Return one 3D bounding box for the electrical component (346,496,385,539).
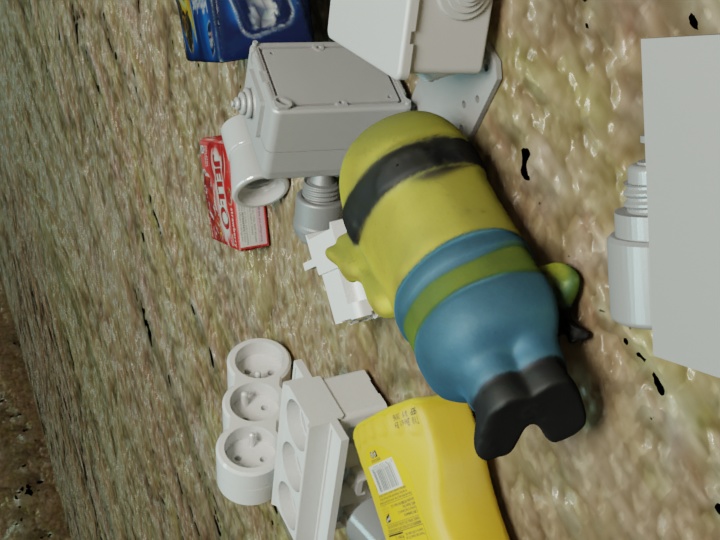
[{"bbox_3d":[0.022,0.178,0.695,0.055,0.045,0.045,48,142,49],"label":"electrical component"}]

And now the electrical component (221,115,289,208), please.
[{"bbox_3d":[-0.083,-0.086,0.821,0.044,0.044,0.065,117,140,-55],"label":"electrical component"}]

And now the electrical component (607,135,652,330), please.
[{"bbox_3d":[0.115,-0.013,0.410,0.040,0.040,0.078,19,118,63],"label":"electrical component"}]

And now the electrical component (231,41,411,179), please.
[{"bbox_3d":[-0.028,-0.090,0.620,0.061,0.096,0.061,106,152,-46],"label":"electrical component"}]

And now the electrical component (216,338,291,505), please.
[{"bbox_3d":[-0.083,0.128,0.856,0.138,0.052,0.073,-90,3,-47],"label":"electrical component"}]

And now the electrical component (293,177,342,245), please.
[{"bbox_3d":[-0.026,-0.048,0.717,0.035,0.035,0.061,48,140,50],"label":"electrical component"}]

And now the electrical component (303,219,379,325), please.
[{"bbox_3d":[0.000,0.000,0.670,0.081,0.042,0.063,-21,83,67],"label":"electrical component"}]

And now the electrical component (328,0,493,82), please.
[{"bbox_3d":[0.027,-0.147,0.527,0.099,0.048,0.099,-134,45,-54],"label":"electrical component"}]

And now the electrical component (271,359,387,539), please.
[{"bbox_3d":[-0.021,0.130,0.748,0.078,0.063,0.121,54,146,44],"label":"electrical component"}]

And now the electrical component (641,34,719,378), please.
[{"bbox_3d":[0.161,-0.013,0.281,0.186,0.060,0.105,20,118,63],"label":"electrical component"}]
